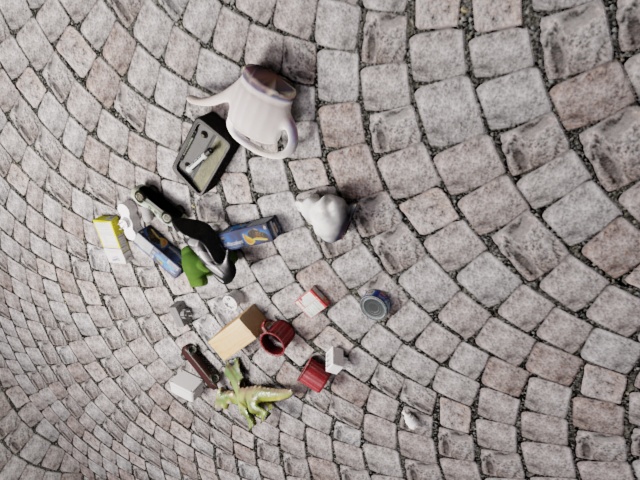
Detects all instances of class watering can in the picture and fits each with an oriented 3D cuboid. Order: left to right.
[{"bbox_3d":[-0.192,-0.353,1.330,0.349,0.106,0.219,34,126,10],"label":"watering can"}]

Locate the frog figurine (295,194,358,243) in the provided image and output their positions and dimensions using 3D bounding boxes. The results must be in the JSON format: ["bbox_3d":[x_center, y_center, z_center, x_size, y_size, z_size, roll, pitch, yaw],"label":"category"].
[{"bbox_3d":[0.004,-0.069,1.363,0.159,0.125,0.134,21,144,5],"label":"frog figurine"}]

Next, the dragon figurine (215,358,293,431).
[{"bbox_3d":[-0.261,0.531,1.842,0.244,0.124,0.403,49,127,8],"label":"dragon figurine"}]
